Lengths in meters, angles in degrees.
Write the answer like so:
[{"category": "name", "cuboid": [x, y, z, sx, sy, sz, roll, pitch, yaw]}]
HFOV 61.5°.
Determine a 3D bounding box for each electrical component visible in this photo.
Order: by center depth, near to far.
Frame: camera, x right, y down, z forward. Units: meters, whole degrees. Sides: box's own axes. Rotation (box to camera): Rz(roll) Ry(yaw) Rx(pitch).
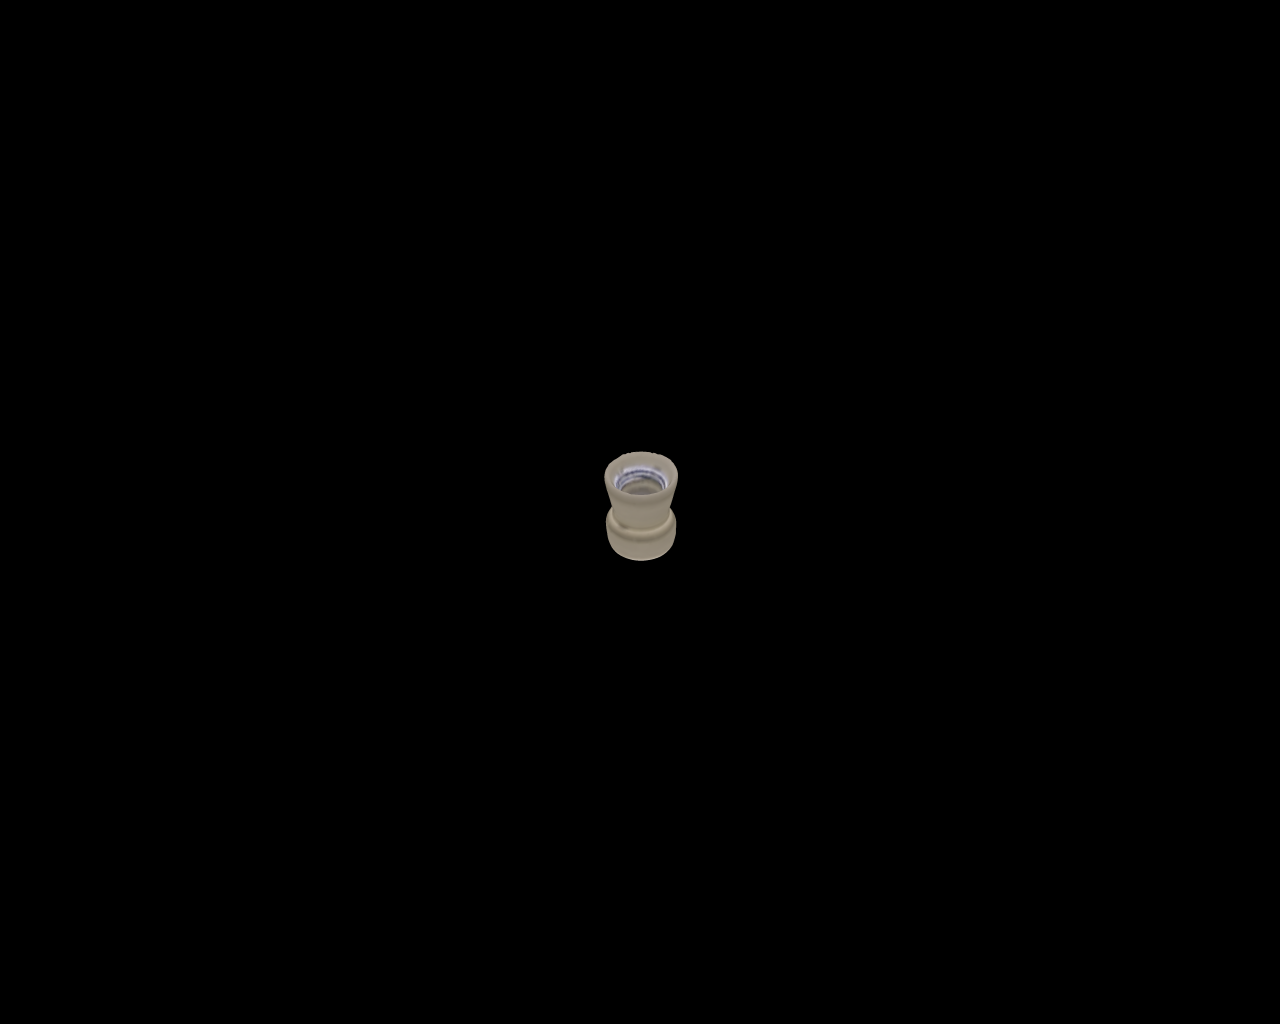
[{"category": "electrical component", "cuboid": [0.001, -0.003, 0.650, 0.045, 0.055, 0.045, 0, 40, 0]}]
